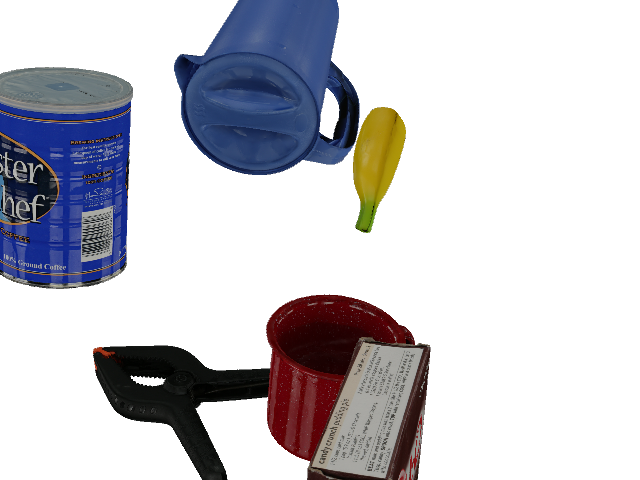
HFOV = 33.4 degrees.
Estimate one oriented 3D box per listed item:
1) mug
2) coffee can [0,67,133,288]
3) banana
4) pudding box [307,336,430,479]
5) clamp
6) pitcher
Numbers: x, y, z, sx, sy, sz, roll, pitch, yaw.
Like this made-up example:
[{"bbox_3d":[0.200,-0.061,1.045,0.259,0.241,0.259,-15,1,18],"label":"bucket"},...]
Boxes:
[{"bbox_3d":[0.016,0.093,0.730,0.117,0.081,0.093,-17,39,-34],"label":"mug"},{"bbox_3d":[-0.194,-0.049,0.796,0.103,0.140,0.103,5,22,-2],"label":"coffee can"},{"bbox_3d":[0.046,-0.076,0.883,0.037,0.070,0.197,24,25,-3],"label":"banana"},{"bbox_3d":[0.021,0.108,0.472,0.039,0.090,0.113,8,25,9],"label":"pudding box"},{"bbox_3d":[-0.116,0.136,0.976,0.210,0.036,0.164,21,36,31],"label":"clamp"},{"bbox_3d":[-0.040,-0.179,1.082,0.145,0.149,0.242,-8,35,17],"label":"pitcher"}]
